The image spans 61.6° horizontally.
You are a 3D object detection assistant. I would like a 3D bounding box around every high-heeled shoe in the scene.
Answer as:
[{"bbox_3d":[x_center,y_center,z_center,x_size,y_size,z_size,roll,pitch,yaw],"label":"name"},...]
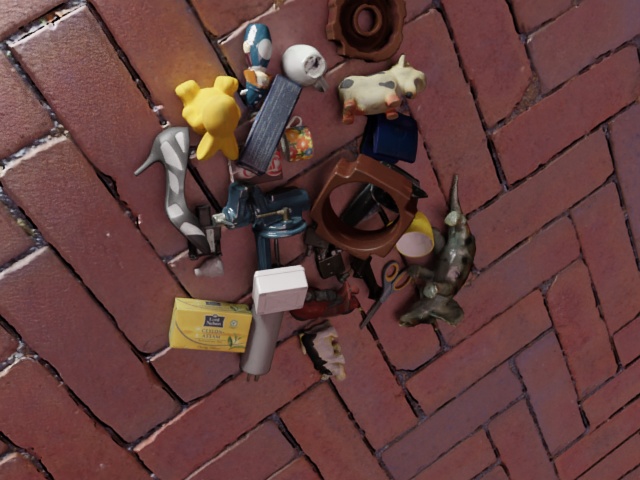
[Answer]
[{"bbox_3d":[-0.259,-0.101,1.084,0.145,0.086,0.248,-39,100,-9],"label":"high-heeled shoe"}]

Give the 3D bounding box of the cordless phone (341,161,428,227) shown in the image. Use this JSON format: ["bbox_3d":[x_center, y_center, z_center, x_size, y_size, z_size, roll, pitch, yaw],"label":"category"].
[{"bbox_3d":[0.147,-0.084,1.270,0.146,0.089,0.184,22,118,-44],"label":"cordless phone"}]

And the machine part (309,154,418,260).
[{"bbox_3d":[0.095,-0.070,1.177,0.201,0.087,0.201,27,126,-6],"label":"machine part"}]

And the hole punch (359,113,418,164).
[{"bbox_3d":[0.163,-0.233,1.216,0.142,0.092,0.115,10,100,-19],"label":"hole punch"}]

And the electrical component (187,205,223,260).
[{"bbox_3d":[-0.252,-0.019,1.153,0.075,0.048,0.119,-11,110,-17],"label":"electrical component"}]

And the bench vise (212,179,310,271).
[{"bbox_3d":[-0.117,-0.012,1.152,0.223,0.129,0.240,-22,119,-37],"label":"bench vise"}]

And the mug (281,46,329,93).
[{"bbox_3d":[-0.022,-0.344,1.098,0.081,0.107,0.109,-39,114,-3],"label":"mug"}]

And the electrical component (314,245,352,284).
[{"bbox_3d":[0.033,0.056,1.285,0.078,0.045,0.102,-17,112,-16],"label":"electrical component"}]

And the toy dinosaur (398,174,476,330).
[{"bbox_3d":[0.330,0.054,1.360,0.192,0.131,0.404,29,85,-44],"label":"toy dinosaur"}]

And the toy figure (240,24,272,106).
[{"bbox_3d":[-0.127,-0.347,1.074,0.064,0.058,0.154,0,95,-20],"label":"toy figure"}]

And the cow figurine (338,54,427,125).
[{"bbox_3d":[0.135,-0.328,1.166,0.195,0.085,0.127,-9,69,-1],"label":"cow figurine"}]

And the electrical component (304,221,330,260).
[{"bbox_3d":[-0.003,-0.004,1.247,0.063,0.021,0.094,12,83,2],"label":"electrical component"}]

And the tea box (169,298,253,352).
[{"bbox_3d":[-0.247,0.192,1.212,0.169,0.068,0.098,7,105,-20],"label":"tea box"}]

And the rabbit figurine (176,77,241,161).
[{"bbox_3d":[-0.206,-0.233,1.032,0.122,0.173,0.162,-4,104,-23],"label":"rabbit figurine"}]

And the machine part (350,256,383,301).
[{"bbox_3d":[0.114,0.086,1.312,0.039,0.084,0.138,-9,125,28],"label":"machine part"}]

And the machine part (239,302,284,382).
[{"bbox_3d":[-0.137,0.225,1.261,0.079,0.079,0.243,8,105,-22],"label":"machine part"}]

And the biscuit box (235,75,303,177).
[{"bbox_3d":[-0.103,-0.234,1.099,0.063,0.059,0.202,25,82,-16],"label":"biscuit box"}]

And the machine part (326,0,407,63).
[{"bbox_3d":[0.096,-0.461,1.132,0.179,0.056,0.179,-6,108,-18],"label":"machine part"}]

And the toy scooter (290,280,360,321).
[{"bbox_3d":[0.021,0.139,1.263,0.184,0.135,0.075,1,65,-24],"label":"toy scooter"}]

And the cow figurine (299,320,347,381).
[{"bbox_3d":[0.010,0.290,1.341,0.098,0.068,0.167,-18,110,-8],"label":"cow figurine"}]
